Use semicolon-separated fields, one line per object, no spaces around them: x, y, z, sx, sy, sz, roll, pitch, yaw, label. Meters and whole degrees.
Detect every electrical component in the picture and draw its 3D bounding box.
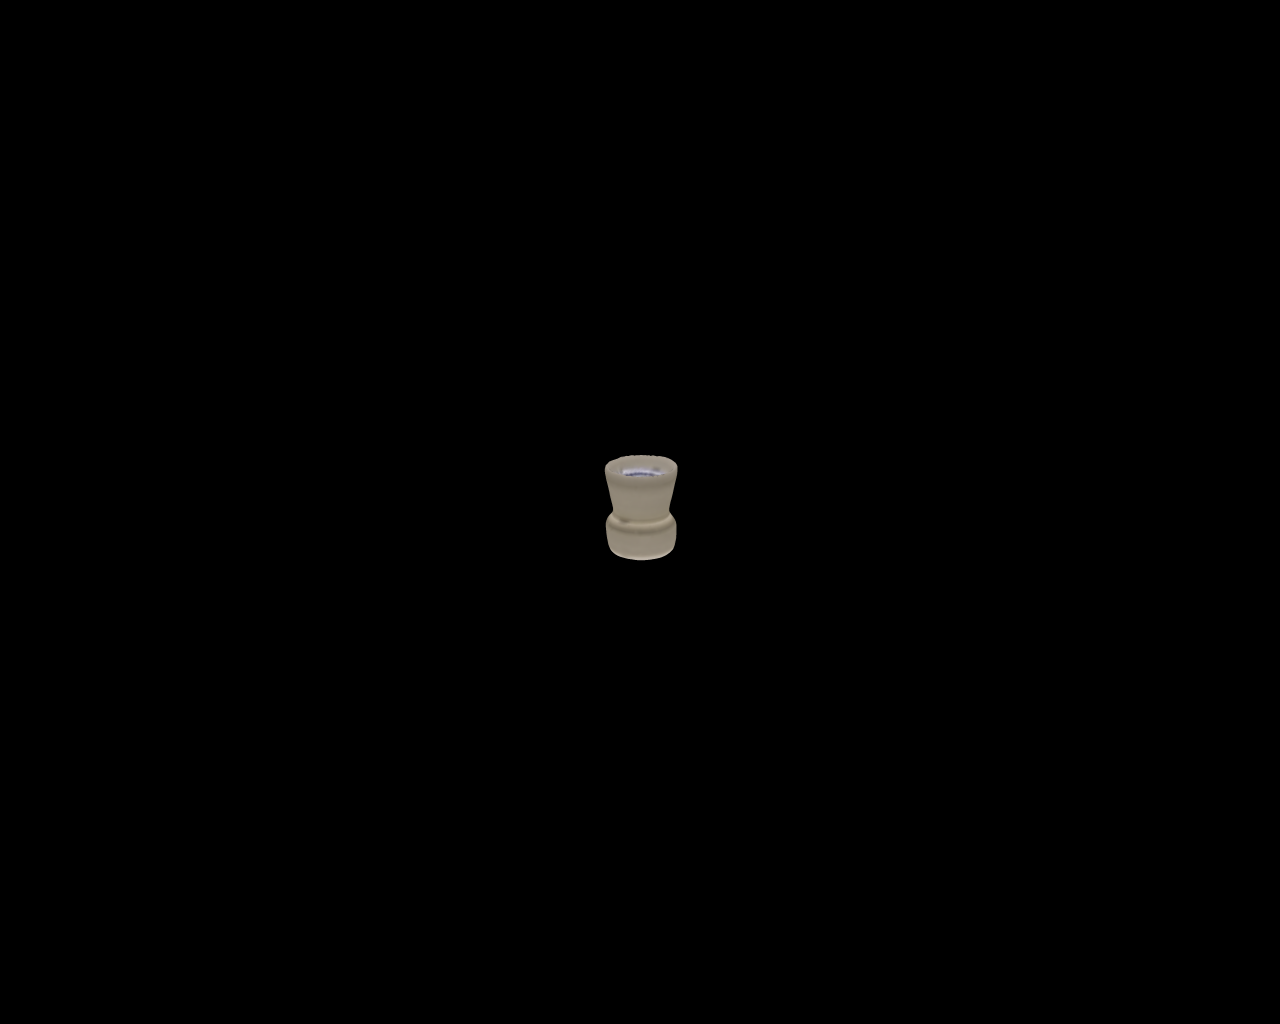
0.001;-0.003;0.650;0.045;0.055;0.045;0;21;0;electrical component
